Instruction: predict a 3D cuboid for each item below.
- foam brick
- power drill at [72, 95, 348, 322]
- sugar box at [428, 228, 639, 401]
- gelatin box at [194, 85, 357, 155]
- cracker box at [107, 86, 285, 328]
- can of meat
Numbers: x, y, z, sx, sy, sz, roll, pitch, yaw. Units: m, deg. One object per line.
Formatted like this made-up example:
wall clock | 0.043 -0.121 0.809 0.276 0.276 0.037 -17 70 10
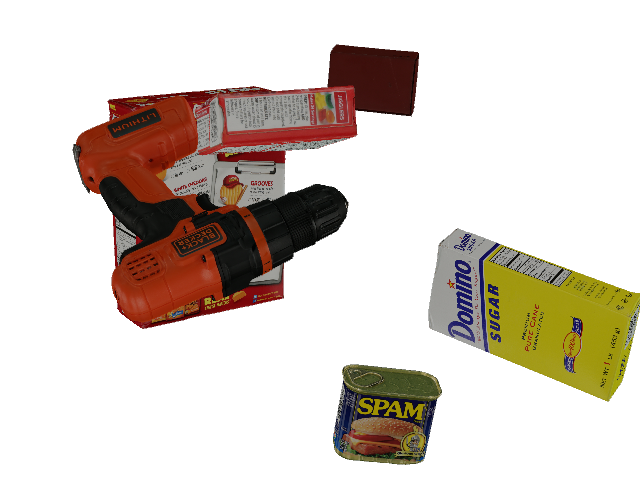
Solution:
foam brick | 0.047 -0.144 0.954 0.078 0.051 0.053 7 18 7
power drill | -0.095 -0.035 0.818 0.184 0.057 0.188 -23 47 -18
sugar box | 0.182 0.063 0.930 0.176 0.093 0.048 19 33 24
gelatin box | -0.027 -0.066 0.587 0.073 0.030 0.089 -5 3 -14
cracker box | -0.119 -0.036 1.043 0.163 0.214 0.072 -11 20 -33
can of meat | 0.067 0.182 1.106 0.102 0.084 0.057 7 19 -7
